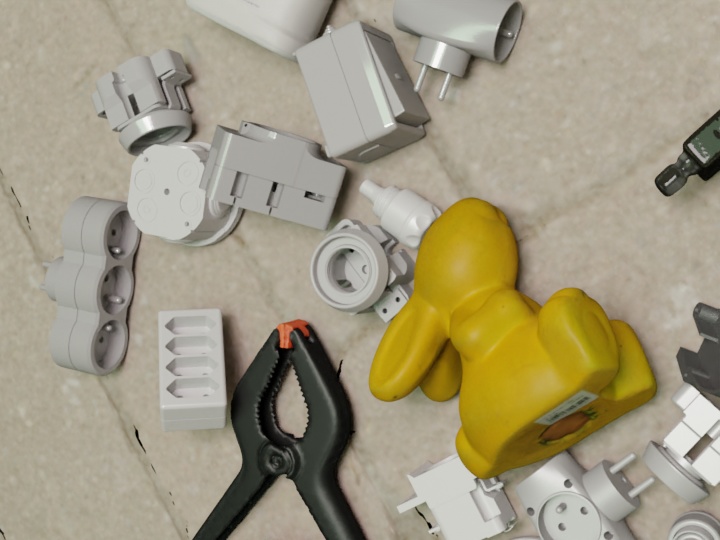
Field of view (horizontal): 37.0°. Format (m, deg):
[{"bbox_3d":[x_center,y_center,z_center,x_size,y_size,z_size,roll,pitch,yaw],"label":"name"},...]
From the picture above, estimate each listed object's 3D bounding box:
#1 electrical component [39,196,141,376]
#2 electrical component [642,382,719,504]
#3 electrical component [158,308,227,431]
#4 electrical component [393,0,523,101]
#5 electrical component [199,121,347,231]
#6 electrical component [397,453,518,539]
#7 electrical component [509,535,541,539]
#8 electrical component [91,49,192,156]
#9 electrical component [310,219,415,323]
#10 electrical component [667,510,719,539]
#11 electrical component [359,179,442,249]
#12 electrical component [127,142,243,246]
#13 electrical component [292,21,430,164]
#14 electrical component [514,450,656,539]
[{"bbox_3d":[-0.224,0.010,0.854,0.074,0.052,0.138,10,95,23],"label":"electrical component"},{"bbox_3d":[0.211,0.112,0.673,0.066,0.048,0.055,43,99,17],"label":"electrical component"},{"bbox_3d":[-0.126,0.084,0.808,0.047,0.075,0.083,-2,55,-9],"label":"electrical component"},{"bbox_3d":[0.060,-0.155,0.731,0.077,0.044,0.079,24,100,21],"label":"electrical component"},{"bbox_3d":[-0.061,-0.070,0.760,0.089,0.050,0.055,15,99,-19],"label":"electrical component"},{"bbox_3d":[0.072,0.155,0.736,0.081,0.042,0.063,-30,83,22],"label":"electrical component"},{"bbox_3d":[0.111,0.221,0.715,0.080,0.051,0.080,1,91,23],"label":"electrical component"},{"bbox_3d":[-0.162,-0.124,0.822,0.078,0.058,0.057,-26,78,22],"label":"electrical component"},{"bbox_3d":[0.000,0.000,0.754,0.058,0.057,0.078,-42,76,19],"label":"electrical component"},{"bbox_3d":[0.207,0.171,0.666,0.035,0.061,0.035,1,91,23],"label":"electrical component"},{"bbox_3d":[0.026,-0.043,0.755,0.061,0.035,0.035,37,105,21],"label":"electrical component"},{"bbox_3d":[-0.132,-0.058,0.813,0.080,0.051,0.080,1,91,24],"label":"electrical component"},{"bbox_3d":[0.001,-0.130,0.748,0.061,0.062,0.096,-22,83,22],"label":"electrical component"},{"bbox_3d":[0.154,0.150,0.698,0.079,0.044,0.077,-42,75,19],"label":"electrical component"}]
